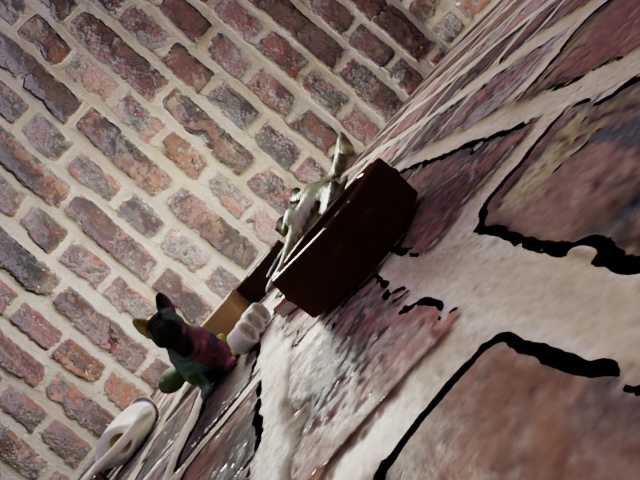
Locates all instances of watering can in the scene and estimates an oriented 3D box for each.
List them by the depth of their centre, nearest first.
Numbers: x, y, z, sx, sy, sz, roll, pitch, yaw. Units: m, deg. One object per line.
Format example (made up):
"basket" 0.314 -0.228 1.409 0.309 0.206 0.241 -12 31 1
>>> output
"watering can" -0.572 0.578 1.439 0.345 0.104 0.226 -48 4 11

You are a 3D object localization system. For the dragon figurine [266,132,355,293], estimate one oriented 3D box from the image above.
"dragon figurine" -0.015 -0.066 1.210 0.416 0.122 0.240 -68 10 -17
